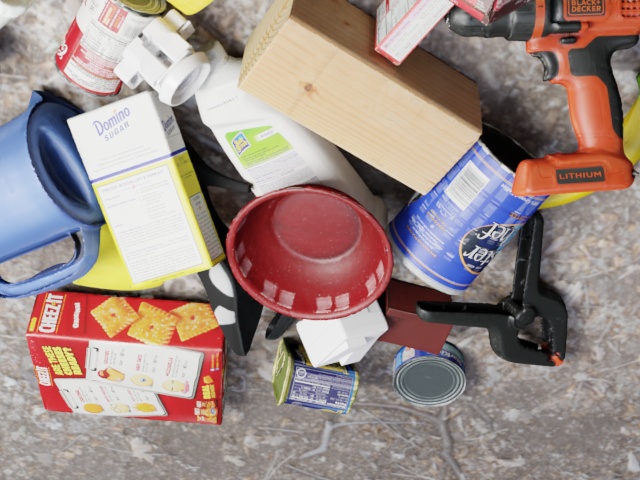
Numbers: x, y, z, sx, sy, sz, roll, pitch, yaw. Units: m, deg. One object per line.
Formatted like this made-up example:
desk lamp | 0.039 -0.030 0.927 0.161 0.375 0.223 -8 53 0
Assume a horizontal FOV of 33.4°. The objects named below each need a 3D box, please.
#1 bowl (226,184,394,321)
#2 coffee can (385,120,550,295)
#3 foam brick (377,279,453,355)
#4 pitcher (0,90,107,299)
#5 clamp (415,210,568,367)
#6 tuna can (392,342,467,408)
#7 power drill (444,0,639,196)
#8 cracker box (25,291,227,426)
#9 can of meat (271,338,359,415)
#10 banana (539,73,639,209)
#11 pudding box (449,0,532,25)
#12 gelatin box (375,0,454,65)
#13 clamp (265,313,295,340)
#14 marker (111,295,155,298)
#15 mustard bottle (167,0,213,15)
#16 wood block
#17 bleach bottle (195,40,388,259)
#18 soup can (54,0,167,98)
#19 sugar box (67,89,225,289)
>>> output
bowl | -0.007 0.001 1.033 0.162 0.055 0.162 5 128 7
coffee can | 0.145 -0.031 1.039 0.102 0.103 0.140 29 116 -19
foam brick | 0.103 0.085 1.183 0.078 0.051 0.053 15 128 -9
pitcher | -0.327 -0.026 1.069 0.243 0.149 0.145 -23 127 25
clamp | 0.203 0.080 1.157 0.164 0.036 0.210 -35 127 0
tuna can | 0.128 0.156 1.251 0.086 0.033 0.086 2 129 2
power drill | 0.203 -0.133 0.934 0.184 0.057 0.188 -3 94 -2
cracker box | -0.213 0.135 1.222 0.213 0.072 0.164 5 140 -1
can of meat | -0.006 0.157 1.219 0.084 0.102 0.057 12 100 -10
banana | 0.265 -0.081 1.048 0.069 0.037 0.198 42 121 -6
pudding box | 0.133 -0.225 0.869 0.090 0.113 0.039 38 132 18
gelatin box | 0.085 -0.206 0.932 0.030 0.073 0.089 30 125 -20
clamp | -0.030 0.038 1.164 0.172 0.039 0.120 -33 125 24
marker | -0.249 0.072 1.218 0.121 0.020 0.020 1 129 4
mustard bottle | -0.159 -0.274 0.895 0.191 0.058 0.096 37 155 -22
wood block | 0.039 -0.141 0.978 0.206 0.090 0.091 29 127 -19
bleach bottle | -0.036 -0.091 1.043 0.103 0.068 0.250 -23 122 21
soup can | -0.191 -0.188 0.969 0.068 0.068 0.102 27 126 -17
sugar box | -0.164 -0.048 1.019 0.093 0.048 0.176 -15 97 19
